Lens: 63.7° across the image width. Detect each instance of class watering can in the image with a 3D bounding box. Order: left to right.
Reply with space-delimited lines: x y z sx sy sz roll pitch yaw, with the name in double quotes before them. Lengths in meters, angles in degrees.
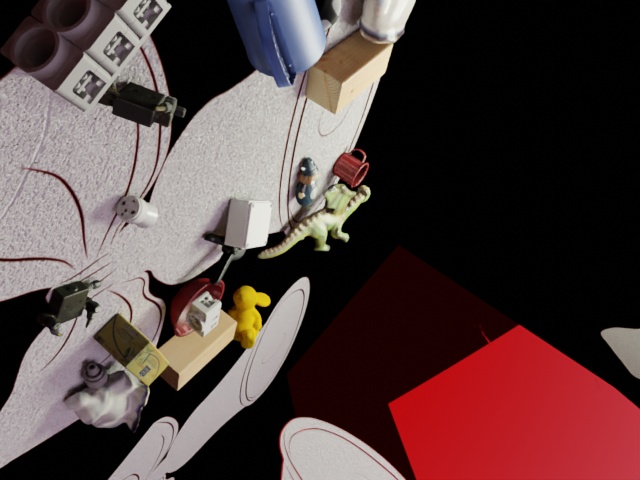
"watering can" 0.139 -0.512 1.068 0.355 0.104 0.219 -55 169 -44

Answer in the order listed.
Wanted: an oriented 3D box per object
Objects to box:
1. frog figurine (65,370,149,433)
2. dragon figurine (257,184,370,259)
"frog figurine" -0.460 0.339 1.094 0.158 0.125 0.135 17 121 -36
"dragon figurine" 0.005 -0.077 1.539 0.414 0.124 0.237 -22 145 -40
